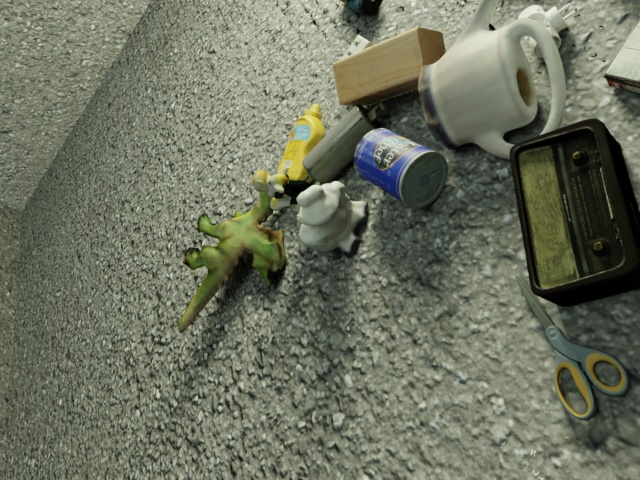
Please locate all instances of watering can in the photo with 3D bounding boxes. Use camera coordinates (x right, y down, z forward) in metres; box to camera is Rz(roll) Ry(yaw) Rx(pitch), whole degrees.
[{"bbox_3d":[0.260,-0.287,0.827,0.222,0.104,0.349,-17,82,41],"label":"watering can"}]

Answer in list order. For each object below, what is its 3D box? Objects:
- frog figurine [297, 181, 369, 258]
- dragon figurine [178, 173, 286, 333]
[{"bbox_3d":[0.003,-0.049,0.977,0.136,0.158,0.125,-58,40,10],"label":"frog figurine"},{"bbox_3d":[-0.184,0.042,1.181,0.243,0.121,0.413,10,80,40],"label":"dragon figurine"}]
